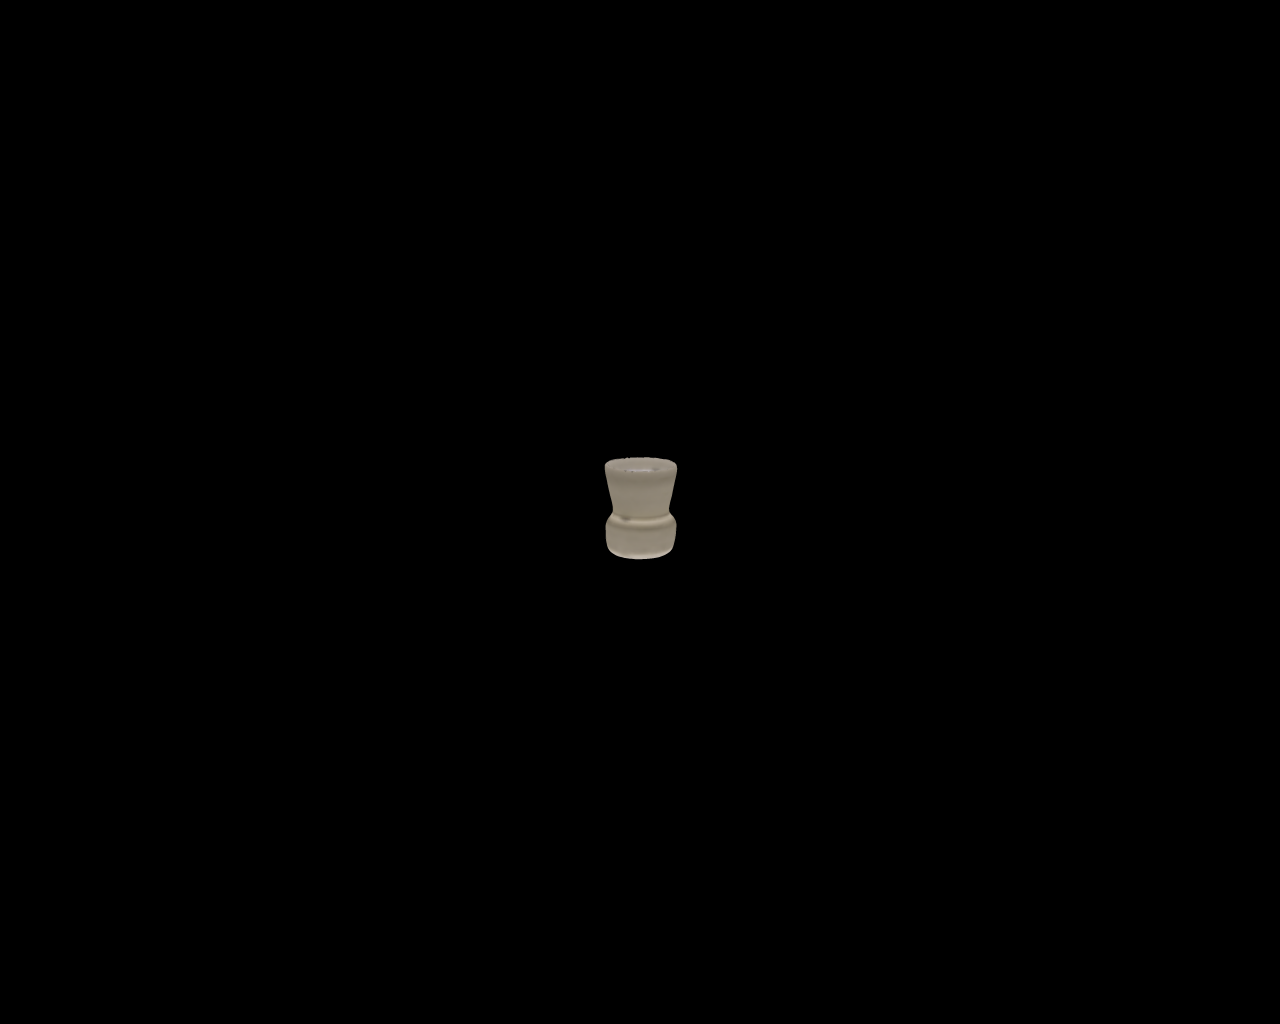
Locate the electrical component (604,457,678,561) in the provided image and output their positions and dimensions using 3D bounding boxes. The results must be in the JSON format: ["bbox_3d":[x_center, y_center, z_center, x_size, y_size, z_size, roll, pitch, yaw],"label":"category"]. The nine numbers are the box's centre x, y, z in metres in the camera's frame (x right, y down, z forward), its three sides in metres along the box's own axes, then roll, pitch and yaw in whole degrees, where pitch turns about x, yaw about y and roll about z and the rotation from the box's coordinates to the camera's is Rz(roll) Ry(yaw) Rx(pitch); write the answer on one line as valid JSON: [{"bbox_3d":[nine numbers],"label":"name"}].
[{"bbox_3d":[0.001,-0.003,0.650,0.045,0.055,0.045,0,14,0],"label":"electrical component"}]
